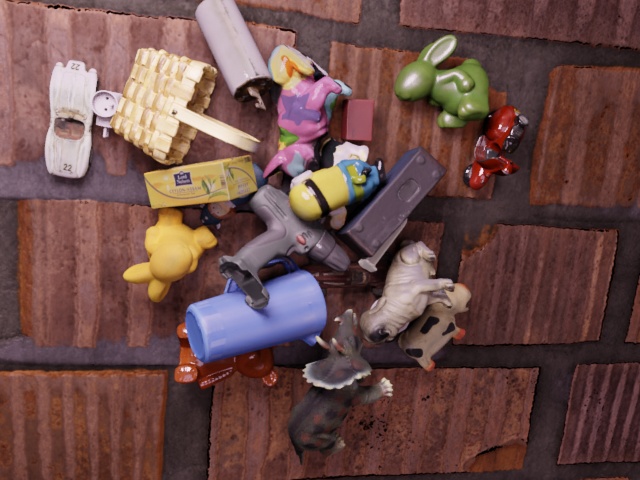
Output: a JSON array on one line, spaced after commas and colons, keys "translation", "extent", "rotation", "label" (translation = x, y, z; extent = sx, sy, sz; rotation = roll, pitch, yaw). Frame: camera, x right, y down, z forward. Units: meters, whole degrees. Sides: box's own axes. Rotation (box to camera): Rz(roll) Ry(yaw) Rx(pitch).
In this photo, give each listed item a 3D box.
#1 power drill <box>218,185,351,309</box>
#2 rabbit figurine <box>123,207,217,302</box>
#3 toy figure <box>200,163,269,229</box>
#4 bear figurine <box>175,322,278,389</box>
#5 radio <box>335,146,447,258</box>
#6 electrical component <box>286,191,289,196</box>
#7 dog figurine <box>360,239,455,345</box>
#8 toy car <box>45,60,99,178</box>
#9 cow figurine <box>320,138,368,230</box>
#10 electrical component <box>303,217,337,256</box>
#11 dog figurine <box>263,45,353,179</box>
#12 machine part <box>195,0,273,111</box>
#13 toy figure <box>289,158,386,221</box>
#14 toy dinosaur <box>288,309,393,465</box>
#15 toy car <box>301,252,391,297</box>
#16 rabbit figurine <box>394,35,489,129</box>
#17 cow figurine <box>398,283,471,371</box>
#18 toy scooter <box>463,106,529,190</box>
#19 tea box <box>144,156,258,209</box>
[{"translation": [-0.065, 0.027, 0.965], "extent": [0.232, 0.086, 0.207], "rotation": [48, 60, -11], "label": "power drill"}, {"translation": [-0.275, 0.027, 0.964], "extent": [0.162, 0.173, 0.121], "rotation": [-45, 111, -3], "label": "rabbit figurine"}, {"translation": [-0.169, -0.083, 1.021], "extent": [0.154, 0.057, 0.064], "rotation": [-41, 69, 2], "label": "toy figure"}, {"translation": [-0.178, 0.231, 1.055], "extent": [0.196, 0.132, 0.120], "rotation": [3, 68, -5], "label": "bear figurine"}, {"translation": [0.135, -0.072, 1.032], "extent": [0.073, 0.131, 0.229], "rotation": [41, 87, -7], "label": "radio"}, {"translation": [-0.070, -0.056, 1.049], "extent": [0.119, 0.048, 0.075], "rotation": [33, 94, -16], "label": "electrical component"}, {"translation": [0.143, 0.099, 1.053], "extent": [0.191, 0.172, 0.121], "rotation": [-24, 137, -6], "label": "dog figurine"}, {"translation": [-0.432, -0.208, 0.935], "extent": [0.073, 0.056, 0.201], "rotation": [8, 102, -13], "label": "toy car"}, {"translation": [0.028, -0.109, 1.039], "extent": [0.098, 0.068, 0.167], "rotation": [17, 89, -5], "label": "cow figurine"}, {"translation": [-0.002, -0.003, 1.089], "extent": [0.063, 0.021, 0.094], "rotation": [31, 95, -17], "label": "electrical component"}, {"translation": [-0.053, -0.217, 0.983], "extent": [0.191, 0.108, 0.219], "rotation": [36, 107, 3], "label": "dog figurine"}, {"translation": [-0.147, -0.327, 0.922], "extent": [0.079, 0.079, 0.243], "rotation": [-26, 82, -4], "label": "machine part"}, {"translation": [0.032, -0.093, 0.957], "extent": [0.180, 0.089, 0.082], "rotation": [-14, 143, -13], "label": "toy figure"}, {"translation": [0.004, 0.339, 1.075], "extent": [0.192, 0.131, 0.404], "rotation": [13, 113, -41], "label": "toy dinosaur"}, {"translation": [0.061, 0.072, 1.106], "extent": [0.202, 0.053, 0.089], "rotation": [-1, 107, -12], "label": "toy car"}, {"translation": [0.227, -0.300, 1.013], "extent": [0.170, 0.121, 0.159], "rotation": [6, 95, -15], "label": "rabbit figurine"}, {"translation": [0.246, 0.170, 1.152], "extent": [0.127, 0.086, 0.195], "rotation": [41, 94, -23], "label": "cow figurine"}, {"translation": [0.358, -0.180, 1.061], "extent": [0.075, 0.135, 0.183], "rotation": [24, 96, -14], "label": "toy scooter"}, {"translation": [-0.209, -0.101, 0.946], "extent": [0.170, 0.098, 0.068], "rotation": [-2, 105, 26], "label": "tea box"}]
